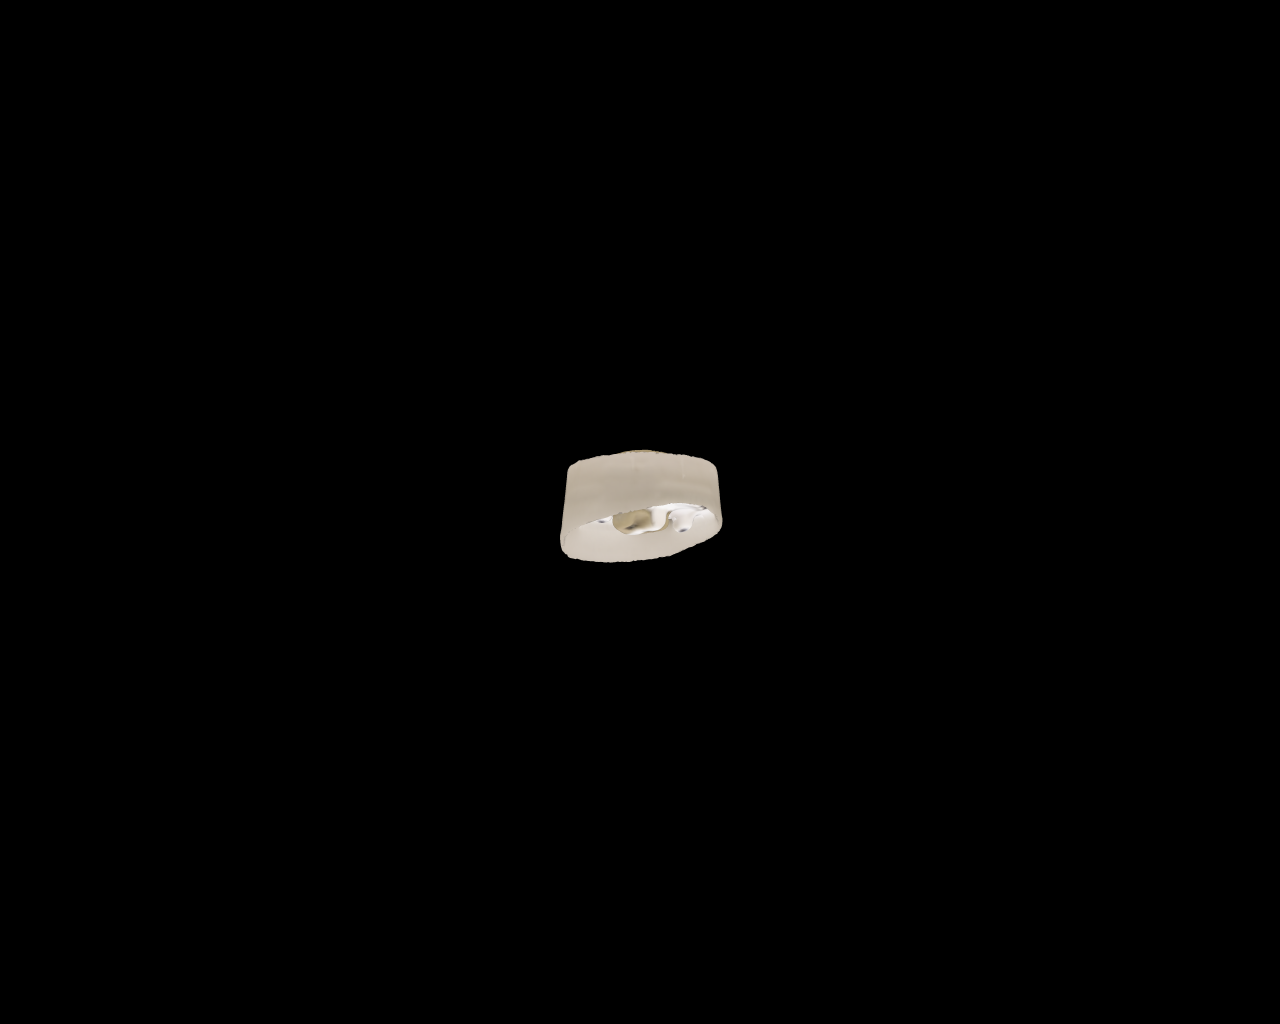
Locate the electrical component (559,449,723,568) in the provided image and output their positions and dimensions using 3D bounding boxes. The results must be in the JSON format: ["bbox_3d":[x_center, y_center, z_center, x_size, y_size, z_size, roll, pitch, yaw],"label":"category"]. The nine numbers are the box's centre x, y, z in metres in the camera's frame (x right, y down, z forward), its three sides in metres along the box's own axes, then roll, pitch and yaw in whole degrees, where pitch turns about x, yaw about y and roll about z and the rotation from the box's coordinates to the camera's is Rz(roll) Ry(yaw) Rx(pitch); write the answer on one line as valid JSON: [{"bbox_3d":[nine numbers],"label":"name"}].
[{"bbox_3d":[0.001,-0.003,0.650,0.099,0.064,0.099,0,-9,0],"label":"electrical component"}]
